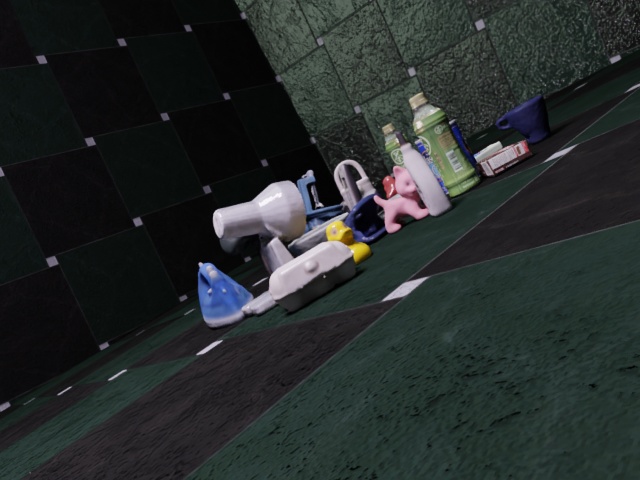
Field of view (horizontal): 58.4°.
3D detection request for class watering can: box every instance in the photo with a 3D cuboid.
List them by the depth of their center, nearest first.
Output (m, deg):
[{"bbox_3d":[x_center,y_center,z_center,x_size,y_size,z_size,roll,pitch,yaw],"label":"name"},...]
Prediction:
[{"bbox_3d":[0.111,-0.153,1.768,0.101,0.194,0.172,-31,5,-23],"label":"watering can"}]

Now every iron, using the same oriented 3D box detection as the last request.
[{"bbox_3d":[-0.220,0.107,1.256,0.119,0.141,0.258,-31,4,-16],"label":"iron"}]

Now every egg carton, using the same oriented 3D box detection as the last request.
[{"bbox_3d":[-0.014,0.057,0.945,0.150,0.069,0.107,-30,4,-8],"label":"egg carton"}]

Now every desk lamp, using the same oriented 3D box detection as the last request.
[{"bbox_3d":[-0.102,0.009,1.131,0.204,0.213,0.117,-32,5,-27],"label":"desk lamp"}]

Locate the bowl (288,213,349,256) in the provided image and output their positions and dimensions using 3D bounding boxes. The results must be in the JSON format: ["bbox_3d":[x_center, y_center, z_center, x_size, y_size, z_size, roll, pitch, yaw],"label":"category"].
[{"bbox_3d":[0.013,0.005,1.363,0.167,0.075,0.167,-29,4,3],"label":"bowl"}]

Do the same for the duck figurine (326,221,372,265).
[{"bbox_3d":[0.042,0.006,1.067,0.078,0.086,0.104,-31,5,-21],"label":"duck figurine"}]

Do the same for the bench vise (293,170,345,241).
[{"bbox_3d":[-0.023,-0.085,1.684,0.208,0.220,0.121,-33,5,-35],"label":"bench vise"}]

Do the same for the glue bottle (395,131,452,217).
[{"bbox_3d":[0.186,-0.126,1.069,0.037,0.173,0.078,-29,4,0],"label":"glue bottle"}]

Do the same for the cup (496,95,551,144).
[{"bbox_3d":[0.470,-0.261,1.306,0.117,0.095,0.092,-27,5,33],"label":"cup"}]

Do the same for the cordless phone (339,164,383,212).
[{"bbox_3d":[0.103,-0.127,1.567,0.094,0.185,0.147,-31,4,-15],"label":"cordless phone"}]

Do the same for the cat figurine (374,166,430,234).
[{"bbox_3d":[0.171,-0.093,1.161,0.127,0.118,0.067,-28,5,21],"label":"cat figurine"}]

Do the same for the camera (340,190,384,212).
[{"bbox_3d":[0.138,-0.123,1.876,0.143,0.101,0.136,-31,5,-23],"label":"camera"}]

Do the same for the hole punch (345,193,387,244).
[{"bbox_3d":[0.089,-0.037,1.232,0.101,0.091,0.109,-25,6,44],"label":"hole punch"}]

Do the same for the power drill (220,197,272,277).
[{"bbox_3d":[-0.101,0.001,1.264,0.230,0.208,0.075,-33,6,-41],"label":"power drill"}]

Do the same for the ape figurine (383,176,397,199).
[{"bbox_3d":[0.214,-0.144,1.660,0.078,0.092,0.076,-33,6,-41],"label":"ape figurine"}]
